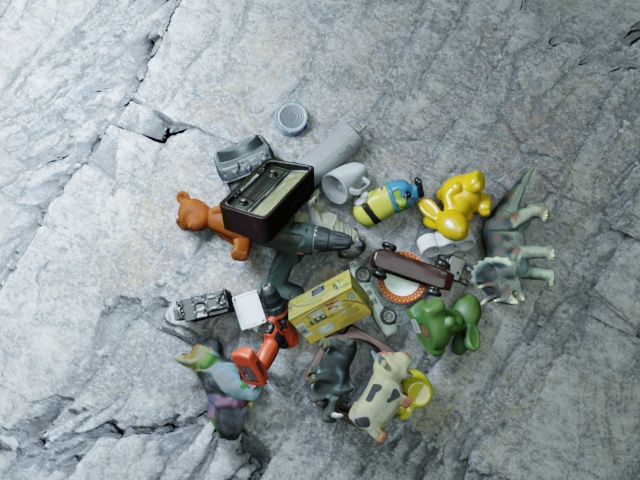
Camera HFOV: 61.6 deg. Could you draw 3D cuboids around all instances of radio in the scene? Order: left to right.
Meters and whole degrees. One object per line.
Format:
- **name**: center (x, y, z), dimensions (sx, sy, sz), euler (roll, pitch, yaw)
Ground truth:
- **radio**: center (-0.116, -0.097, 1.212), dimensions (0.131, 0.073, 0.229), euler (16, 41, 21)

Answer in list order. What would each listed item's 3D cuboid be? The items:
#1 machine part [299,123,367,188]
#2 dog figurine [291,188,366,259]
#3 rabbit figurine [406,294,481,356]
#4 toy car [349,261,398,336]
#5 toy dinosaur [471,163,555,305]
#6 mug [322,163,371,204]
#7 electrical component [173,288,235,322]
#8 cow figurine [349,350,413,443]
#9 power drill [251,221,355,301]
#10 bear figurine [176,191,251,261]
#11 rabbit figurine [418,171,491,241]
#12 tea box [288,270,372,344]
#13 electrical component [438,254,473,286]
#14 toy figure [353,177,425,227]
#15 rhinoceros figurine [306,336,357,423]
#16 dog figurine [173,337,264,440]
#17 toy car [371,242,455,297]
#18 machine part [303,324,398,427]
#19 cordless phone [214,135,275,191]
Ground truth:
- **machine part**: center (0.023, -0.209, 1.334), dimensions (0.243, 0.079, 0.079), euler (-40, 86, -6)
- **dog figurine**: center (-0.002, -0.003, 1.308), dimensions (0.172, 0.121, 0.190), euler (-32, 104, 28)
- **rabbit figurine**: center (0.322, 0.195, 1.280), dimensions (0.170, 0.121, 0.159), euler (-21, 79, -19)
- **toy car**: center (0.124, 0.140, 1.298), dimensions (0.056, 0.073, 0.201), euler (-32, 85, -5)
- **toy dinosaur**: center (0.457, -0.002, 1.299), dimensions (0.192, 0.131, 0.405), euler (-5, 56, 16)
- **mug**: center (0.077, -0.145, 1.311), dimensions (0.107, 0.110, 0.080), euler (-39, 128, -34)
- **electrical component**: center (-0.274, 0.157, 1.263), dimensions (0.134, 0.115, 0.058), euler (-14, 80, -3)
- **cow figurine**: center (0.138, 0.331, 1.190), dimensions (0.127, 0.085, 0.195), euler (37, 84, -4)
- **power drill**: center (-0.052, 0.052, 1.247), dimensions (0.232, 0.086, 0.207), euler (14, 126, 1)
- **bear figurine**: center (-0.255, -0.040, 1.280), dimensions (0.196, 0.132, 0.120), euler (11, 121, -7)
- **rabbit figurine**: center (0.319, -0.072, 1.286), dimensions (0.163, 0.121, 0.173), euler (2, 52, 24)
- **tea box**: center (0.022, 0.154, 1.231), dimensions (0.170, 0.068, 0.098), euler (-28, 120, 14)
- **electrical component**: center (0.334, 0.073, 1.339), dimensions (0.094, 0.021, 0.063), euler (24, 84, 1)
- **toy figure**: center (0.166, -0.094, 1.309), dimensions (0.180, 0.082, 0.089), euler (-17, 79, 10)
- **rhinoceros figurine**: center (0.029, 0.307, 1.197), dimensions (0.112, 0.073, 0.190), euler (17, 81, -10)
- **dog figurine**: center (-0.247, 0.338, 1.251), dimensions (0.219, 0.108, 0.191), euler (26, 86, 5)
- **toy car**: center (0.221, 0.073, 1.298), dimensions (0.202, 0.053, 0.089), euler (18, 77, 4)
- **machine part**: center (0.078, 0.316, 1.271), dimensions (0.201, 0.087, 0.201), euler (30, 83, 3)
- **cordless phone**: center (-0.169, -0.156, 1.332), dimensions (0.147, 0.089, 0.184), euler (-24, 96, -5)
